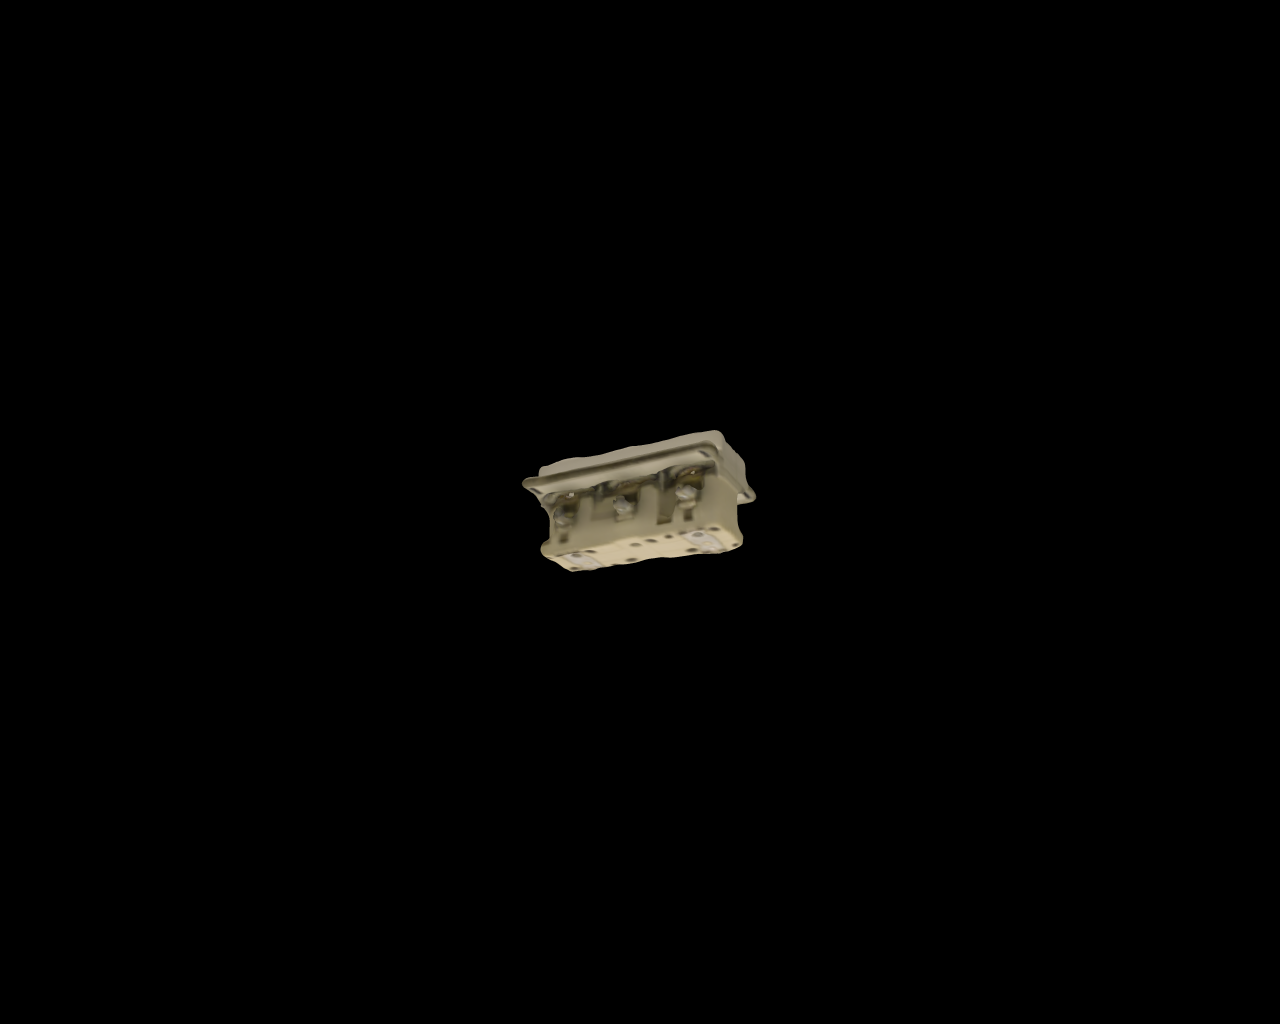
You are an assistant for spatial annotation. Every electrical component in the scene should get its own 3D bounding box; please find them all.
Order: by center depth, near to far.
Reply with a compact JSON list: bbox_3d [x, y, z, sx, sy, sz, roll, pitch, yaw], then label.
[{"bbox_3d":[0.001,-0.003,0.650,0.121,0.063,0.078,-9,-23,22],"label":"electrical component"}]
